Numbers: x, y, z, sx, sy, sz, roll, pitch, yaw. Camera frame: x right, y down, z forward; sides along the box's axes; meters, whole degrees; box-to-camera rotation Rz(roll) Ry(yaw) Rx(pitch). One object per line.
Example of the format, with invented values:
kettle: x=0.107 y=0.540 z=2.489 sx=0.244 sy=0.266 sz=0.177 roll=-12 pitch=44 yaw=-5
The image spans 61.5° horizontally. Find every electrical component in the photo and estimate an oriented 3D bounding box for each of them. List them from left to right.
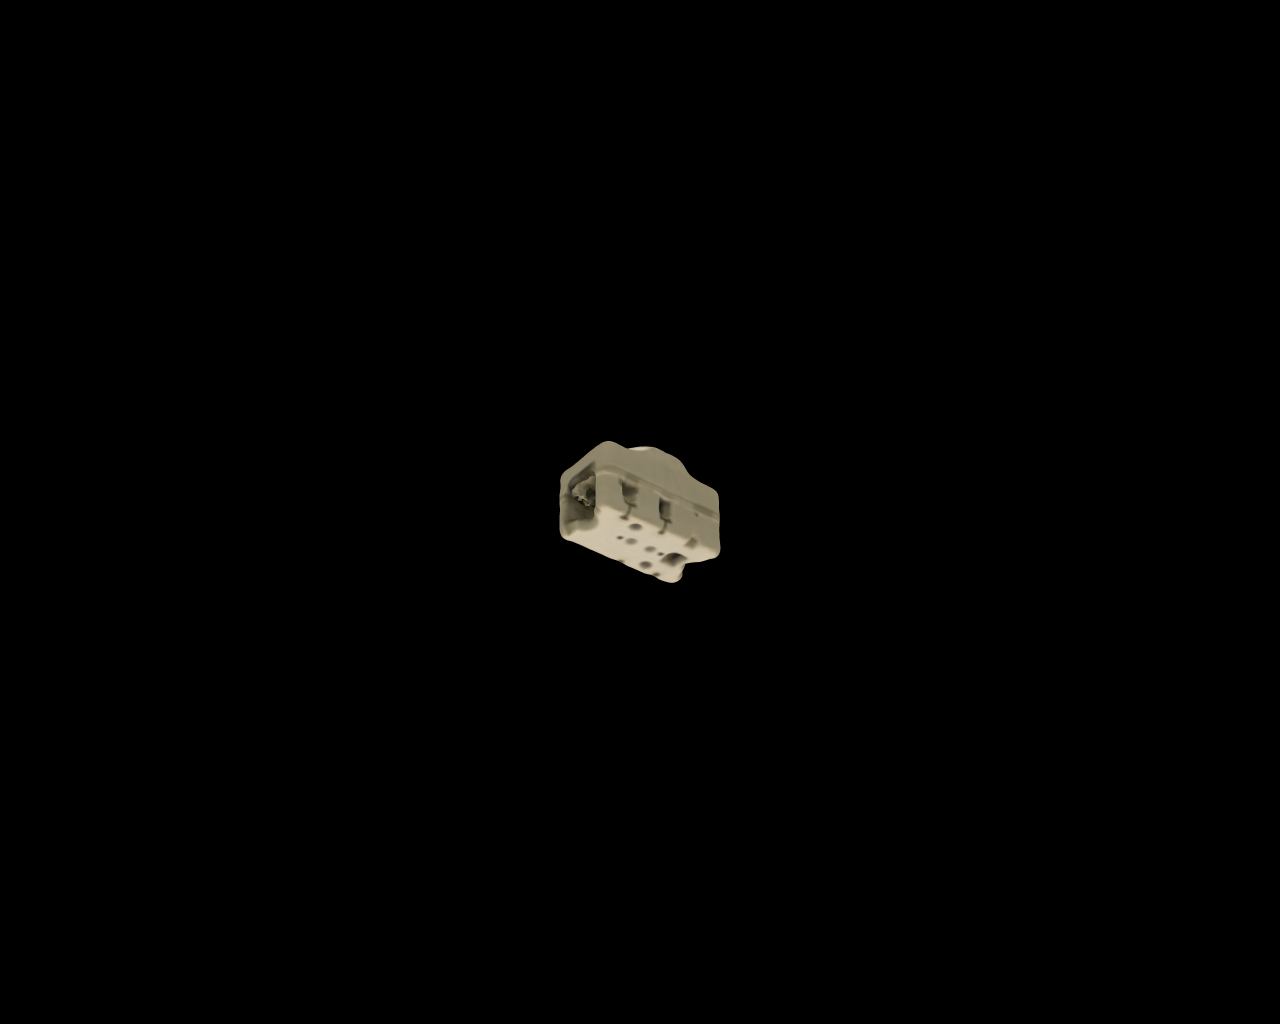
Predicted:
electrical component: x=0.001 y=-0.003 z=0.650 sx=0.089 sy=0.056 sz=0.050 roll=24 pitch=-41 yaw=-31
